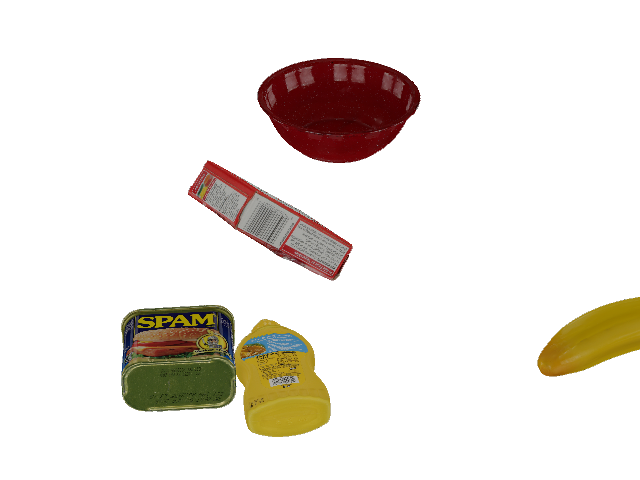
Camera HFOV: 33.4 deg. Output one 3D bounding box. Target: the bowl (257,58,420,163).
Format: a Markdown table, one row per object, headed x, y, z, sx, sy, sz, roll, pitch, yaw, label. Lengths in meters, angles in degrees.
| x | y | z | sx | sy | sz | roll | pitch | yaw | label |
| --- | --- | --- | --- | --- | --- | --- | --- | --- | --- |
| 0.017 | -0.124 | 1.071 | 0.162 | 0.055 | 0.162 | 0 | 35 | -1 | bowl |

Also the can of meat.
| x | y | z | sx | sy | sz | roll | pitch | yaw | label |
| --- | --- | --- | --- | --- | --- | --- | --- | --- | --- |
| -0.123 | 0.103 | 0.931 | 0.102 | 0.057 | 0.084 | -3 | 28 | -6 | can of meat |

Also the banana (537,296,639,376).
| x | y | z | sx | sy | sz | roll | pitch | yaw | label |
| --- | --- | --- | --- | --- | --- | --- | --- | --- | --- |
| 0.249 | 0.066 | 0.766 | 0.197 | 0.037 | 0.069 | -1 | 33 | -2 | banana |

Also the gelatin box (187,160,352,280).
| x | y | z | sx | sy | sz | roll | pitch | yaw | label |
| --- | --- | --- | --- | --- | --- | --- | --- | --- | --- |
| -0.032 | -0.013 | 0.693 | 0.089 | 0.030 | 0.073 | 29 | 3 | -36 | gelatin box |

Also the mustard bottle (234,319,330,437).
| x | y | z | sx | sy | sz | roll | pitch | yaw | label |
| --- | --- | --- | --- | --- | --- | --- | --- | --- | --- |
| -0.052 | 0.151 | 1.262 | 0.096 | 0.058 | 0.192 | -8 | 30 | -9 | mustard bottle |
